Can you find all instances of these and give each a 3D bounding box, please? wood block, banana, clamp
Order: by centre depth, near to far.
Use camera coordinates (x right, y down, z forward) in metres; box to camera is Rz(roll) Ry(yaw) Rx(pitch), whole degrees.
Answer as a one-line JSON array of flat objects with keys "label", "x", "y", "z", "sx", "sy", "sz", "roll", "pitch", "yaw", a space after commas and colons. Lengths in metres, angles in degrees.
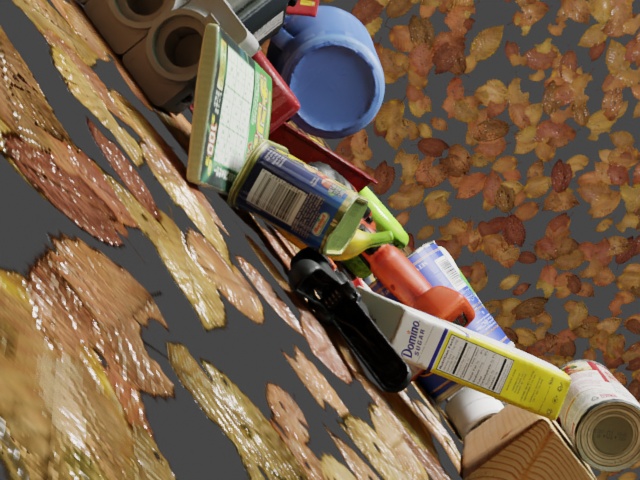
[{"label": "clamp", "x": 0.006, "y": 0.039, "z": 0.804, "sx": 0.120, "sy": 0.039, "sz": 0.171, "roll": 55, "pitch": -2, "yaw": -24}, {"label": "banana", "x": -0.029, "y": -0.046, "z": 0.923, "sx": 0.198, "sy": 0.069, "sz": 0.037, "roll": 46, "pitch": -26, "yaw": 8}, {"label": "wood block", "x": 0.191, "y": 0.210, "z": 0.983, "sx": 0.090, "sy": 0.091, "sz": 0.206, "roll": 52, "pitch": 6, "yaw": 6}]

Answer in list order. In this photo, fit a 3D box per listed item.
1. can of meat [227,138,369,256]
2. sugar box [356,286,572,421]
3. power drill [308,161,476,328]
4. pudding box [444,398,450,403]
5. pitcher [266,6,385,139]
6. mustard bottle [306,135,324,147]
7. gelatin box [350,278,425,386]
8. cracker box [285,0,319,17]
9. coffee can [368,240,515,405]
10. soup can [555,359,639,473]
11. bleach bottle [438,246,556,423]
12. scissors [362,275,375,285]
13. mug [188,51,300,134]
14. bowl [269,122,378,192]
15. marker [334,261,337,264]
[{"label": "can of meat", "x": -0.014, "y": -0.030, "z": 0.817, "sx": 0.084, "sy": 0.057, "sz": 0.102, "roll": 30, "pitch": 5, "yaw": 10}, {"label": "sugar box", "x": 0.112, "y": 0.094, "z": 0.886, "sx": 0.176, "sy": 0.048, "sz": 0.093, "roll": 21, "pitch": 1, "yaw": -23}, {"label": "power drill", "x": 0.059, "y": 0.014, "z": 0.997, "sx": 0.188, "sy": 0.057, "sz": 0.184, "roll": 48, "pitch": 2, "yaw": 22}, {"label": "pudding box", "x": 0.142, "y": 0.150, "z": 1.232, "sx": 0.113, "sy": 0.039, "sz": 0.090, "roll": 48, "pitch": 7, "yaw": -23}, {"label": "pitcher", "x": -0.002, "y": -0.192, "z": 1.183, "sx": 0.243, "sy": 0.149, "sz": 0.145, "roll": -100, "pitch": -174, "yaw": -74}, {"label": "mustard bottle", "x": -0.021, "y": -0.093, "z": 1.296, "sx": 0.096, "sy": 0.058, "sz": 0.191, "roll": 41, "pitch": 7, "yaw": -1}, {"label": "gelatin box", "x": 0.055, "y": 0.083, "z": 0.973, "sx": 0.089, "sy": 0.030, "sz": 0.073, "roll": 48, "pitch": 7, "yaw": -13}, {"label": "cracker box", "x": -0.118, "y": -0.310, "z": 1.161, "sx": 0.163, "sy": 0.072, "sz": 0.214, "roll": -3, "pitch": 27, "yaw": -34}, {"label": "coffee can", "x": 0.121, "y": 0.086, "z": 1.122, "sx": 0.140, "sy": 0.103, "sz": 0.102, "roll": 53, "pitch": 6, "yaw": 9}, {"label": "soup can", "x": 0.245, "y": 0.154, "z": 0.946, "sx": 0.068, "sy": 0.068, "sz": 0.102, "roll": 52, "pitch": 6, "yaw": -11}, {"label": "bleach bottle", "x": 0.192, "y": 0.128, "z": 1.242, "sx": 0.251, "sy": 0.068, "sz": 0.102, "roll": 52, "pitch": 7, "yaw": -9}, {"label": "scissors", "x": 0.069, "y": 0.055, "z": 1.339, "sx": 0.096, "sy": 0.016, "sz": 0.202, "roll": 50, "pitch": 6, "yaw": -29}, {"label": "mug", "x": -0.080, "y": -0.140, "z": 0.994, "sx": 0.117, "sy": 0.081, "sz": 0.093, "roll": 52, "pitch": 6, "yaw": -13}, {"label": "bowl", "x": -0.022, "y": -0.081, "z": 1.102, "sx": 0.162, "sy": 0.055, "sz": 0.162, "roll": 33, "pitch": 4, "yaw": -3}, {"label": "marker", "x": -0.007, "y": 0.001, "z": 1.032, "sx": 0.020, "sy": 0.020, "sz": 0.121, "roll": 55, "pitch": 6, "yaw": 26}]
